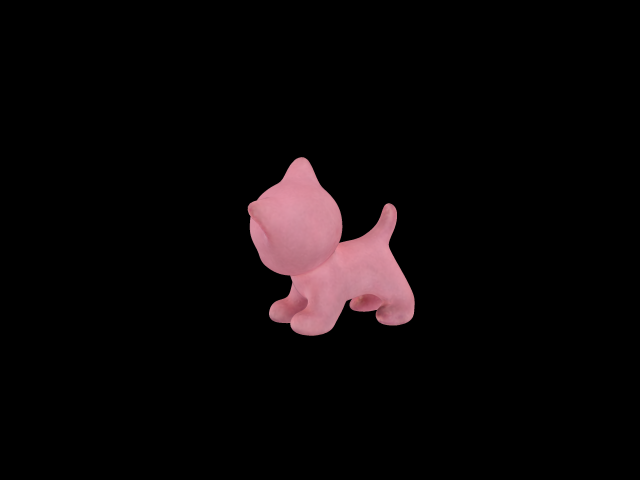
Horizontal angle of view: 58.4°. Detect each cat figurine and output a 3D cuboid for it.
[{"bbox_3d":[0.004,0.001,0.400,0.128,0.118,0.067,-4,8,-27],"label":"cat figurine"}]
